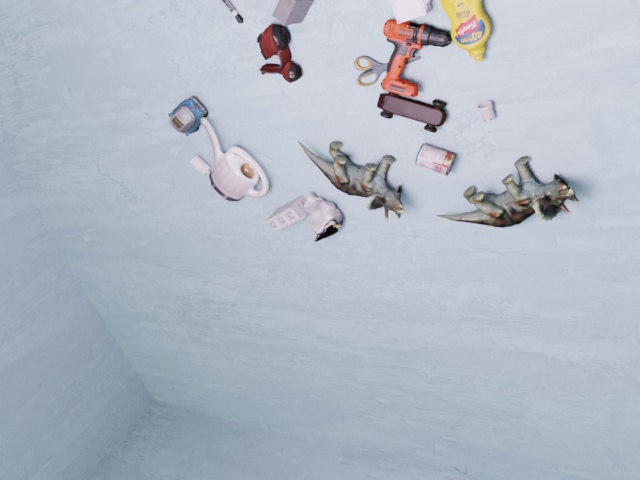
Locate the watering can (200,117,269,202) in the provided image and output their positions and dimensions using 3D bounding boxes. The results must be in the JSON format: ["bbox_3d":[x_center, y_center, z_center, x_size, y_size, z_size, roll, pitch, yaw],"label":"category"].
[{"bbox_3d":[-0.336,-0.273,1.881,0.346,0.106,0.220,45,135,-6],"label":"watering can"}]

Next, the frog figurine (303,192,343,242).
[{"bbox_3d":[0.006,-0.092,1.833,0.162,0.123,0.134,64,151,26],"label":"frog figurine"}]
